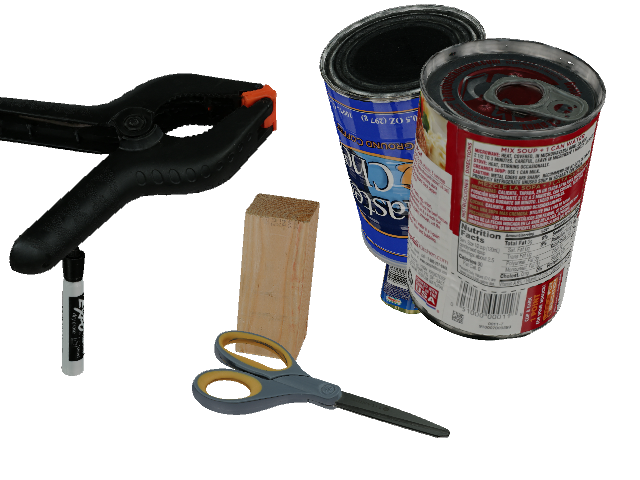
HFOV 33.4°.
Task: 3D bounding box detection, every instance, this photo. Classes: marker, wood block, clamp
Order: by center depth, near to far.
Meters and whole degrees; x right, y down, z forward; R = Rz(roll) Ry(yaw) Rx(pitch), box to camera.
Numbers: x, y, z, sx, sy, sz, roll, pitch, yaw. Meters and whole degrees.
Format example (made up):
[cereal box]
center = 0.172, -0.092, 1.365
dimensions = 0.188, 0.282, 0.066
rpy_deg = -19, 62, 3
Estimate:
[clamp]
center = -0.110, -0.057, 0.584
dimensions = 0.171, 0.120, 0.039
rpy_deg = -24, -27, -24
[marker]
center = -0.209, 0.060, 0.903
dimensions = 0.020, 0.121, 0.020
rpy_deg = 6, 27, -3
[wood block]
center = -0.060, 0.050, 1.481
dimensions = 0.090, 0.206, 0.090
rpy_deg = 8, 22, 6

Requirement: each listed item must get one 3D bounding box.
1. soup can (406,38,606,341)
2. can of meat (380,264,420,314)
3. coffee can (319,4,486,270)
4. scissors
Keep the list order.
[soup can]
center = 0.070, -0.019, 0.423
dimensions = 0.068, 0.102, 0.068
rpy_deg = 0, 38, 0
[can of meat]
center = 0.108, 0.021, 1.181
dimensions = 0.057, 0.084, 0.102
rpy_deg = 19, 33, 18
[coffee can]
center = 0.064, -0.065, 0.688
dimensions = 0.103, 0.140, 0.103
rpy_deg = -10, 41, 8
[scissors]
center = -0.012, 0.123, 0.804
dimensions = 0.202, 0.016, 0.096
rpy_deg = 25, 40, 31
